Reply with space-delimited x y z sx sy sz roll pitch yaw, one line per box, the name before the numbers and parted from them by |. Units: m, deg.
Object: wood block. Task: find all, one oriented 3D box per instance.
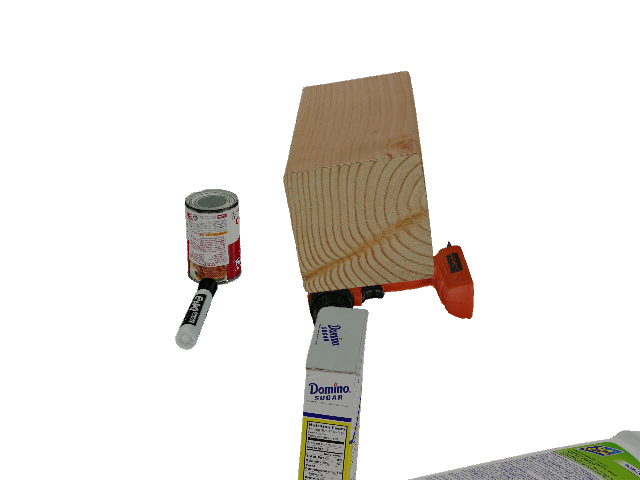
wood block | 0.031 -0.050 0.787 0.091 0.090 0.206 -7 23 6

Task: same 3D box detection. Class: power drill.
power drill | 0.078 0.057 1.229 0.187 0.057 0.184 -1 28 -1

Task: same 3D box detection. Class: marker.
marker | -0.115 0.066 1.001 0.020 0.020 0.121 0 22 5

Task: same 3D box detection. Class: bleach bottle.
bleach bottle | 0.152 0.160 0.622 0.250 0.068 0.103 -8 20 -25

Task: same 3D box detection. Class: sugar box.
sugar box | 0.008 0.149 0.844 0.048 0.176 0.093 4 27 6

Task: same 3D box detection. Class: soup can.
soup can | -0.134 -0.005 1.324 0.068 0.102 0.068 0 26 0
